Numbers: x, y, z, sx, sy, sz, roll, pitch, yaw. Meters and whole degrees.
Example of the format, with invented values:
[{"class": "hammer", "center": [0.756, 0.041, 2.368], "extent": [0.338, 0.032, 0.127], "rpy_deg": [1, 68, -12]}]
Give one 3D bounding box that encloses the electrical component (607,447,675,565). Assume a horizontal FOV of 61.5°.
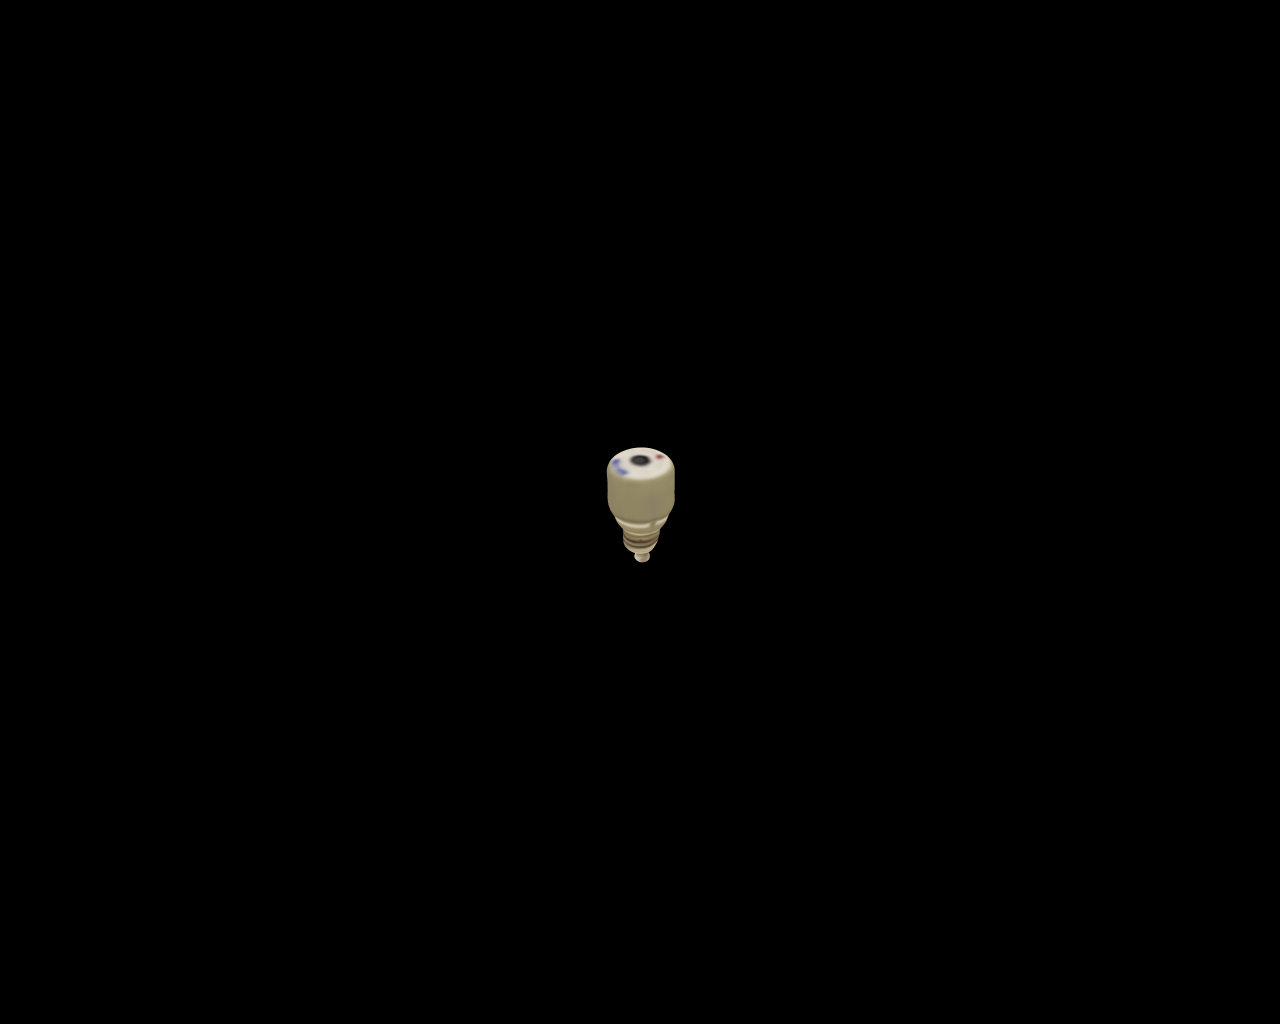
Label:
[{"class": "electrical component", "center": [0.001, -0.003, 0.650], "extent": [0.040, 0.078, 0.040], "rpy_deg": [0, 34, 0]}]
